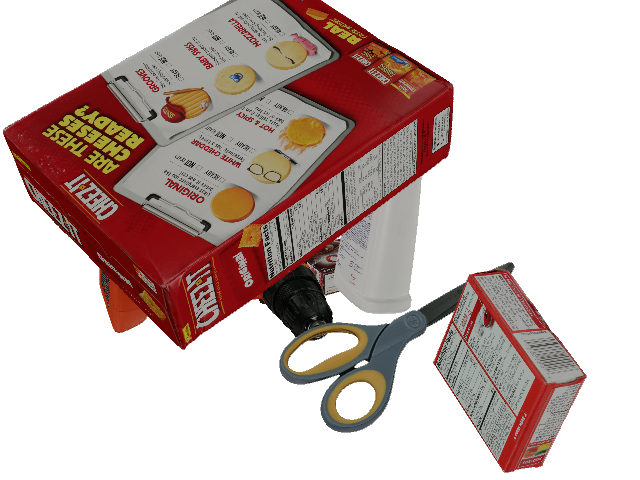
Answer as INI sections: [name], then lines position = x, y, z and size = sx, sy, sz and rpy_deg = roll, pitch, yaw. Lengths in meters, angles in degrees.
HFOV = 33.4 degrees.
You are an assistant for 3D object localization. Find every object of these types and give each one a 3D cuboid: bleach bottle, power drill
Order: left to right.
[power drill]
position = -0.096, 0.041, 0.954
size = 0.187, 0.057, 0.185
rpy_deg = -1, 24, -21
[bleach bottle]
position = 0.073, -0.054, 1.151
size = 0.068, 0.251, 0.103
rpy_deg = -1, 22, -26

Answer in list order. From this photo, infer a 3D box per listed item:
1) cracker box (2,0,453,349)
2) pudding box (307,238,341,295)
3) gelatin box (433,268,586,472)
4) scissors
[cracker box]
position = -0.052, -0.057, 0.643
size = 0.213, 0.072, 0.164
rpy_deg = -36, 56, -22
[pudding box]
position = 0.031, 0.032, 1.480
size = 0.113, 0.039, 0.090
rpy_deg = -16, 27, -24
[gelatin box]
position = 0.104, 0.072, 0.597
size = 0.030, 0.073, 0.089
rpy_deg = -6, 42, -24
[scissors]
position = 0.070, 0.083, 0.810
size = 0.201, 0.096, 0.016
rpy_deg = -15, -29, -7
